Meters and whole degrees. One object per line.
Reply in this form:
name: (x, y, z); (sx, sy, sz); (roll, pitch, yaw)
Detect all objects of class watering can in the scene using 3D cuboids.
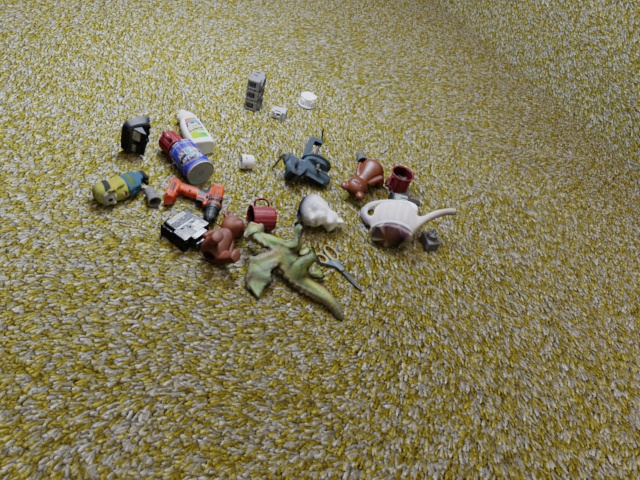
watering can: (0.311, -0.069, 1.857); (0.348, 0.101, 0.230); (6, 41, 14)

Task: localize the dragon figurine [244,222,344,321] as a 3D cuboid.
dragon figurine: (-0.112, 0.103, 1.590); (0.244, 0.120, 0.416); (-22, 70, -13)

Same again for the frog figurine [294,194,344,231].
frog figurine: (0.005, -0.090, 1.796); (0.160, 0.120, 0.139); (14, 23, 12)
